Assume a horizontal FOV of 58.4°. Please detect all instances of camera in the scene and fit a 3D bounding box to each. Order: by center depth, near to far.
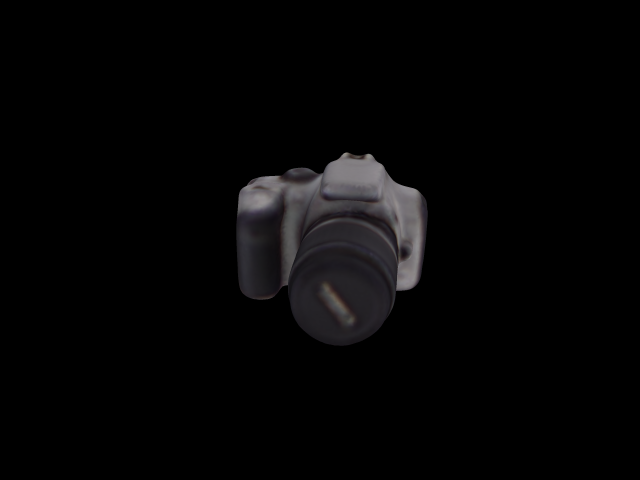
[{"bbox_3d":[0.004,0.001,0.400,0.143,0.101,0.137,3,26,7],"label":"camera"}]
